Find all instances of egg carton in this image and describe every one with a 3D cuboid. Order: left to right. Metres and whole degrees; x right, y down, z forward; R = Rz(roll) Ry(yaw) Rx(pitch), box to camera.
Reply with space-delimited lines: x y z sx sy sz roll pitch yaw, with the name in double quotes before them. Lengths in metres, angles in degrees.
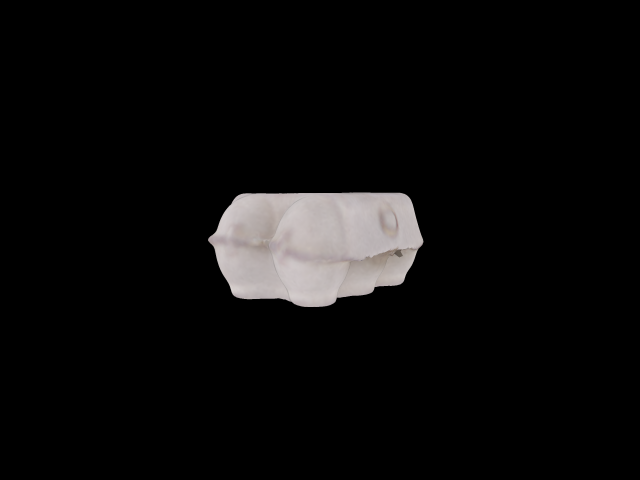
"egg carton" 0.004 0.001 0.400 0.107 0.069 0.151 3 5 32
